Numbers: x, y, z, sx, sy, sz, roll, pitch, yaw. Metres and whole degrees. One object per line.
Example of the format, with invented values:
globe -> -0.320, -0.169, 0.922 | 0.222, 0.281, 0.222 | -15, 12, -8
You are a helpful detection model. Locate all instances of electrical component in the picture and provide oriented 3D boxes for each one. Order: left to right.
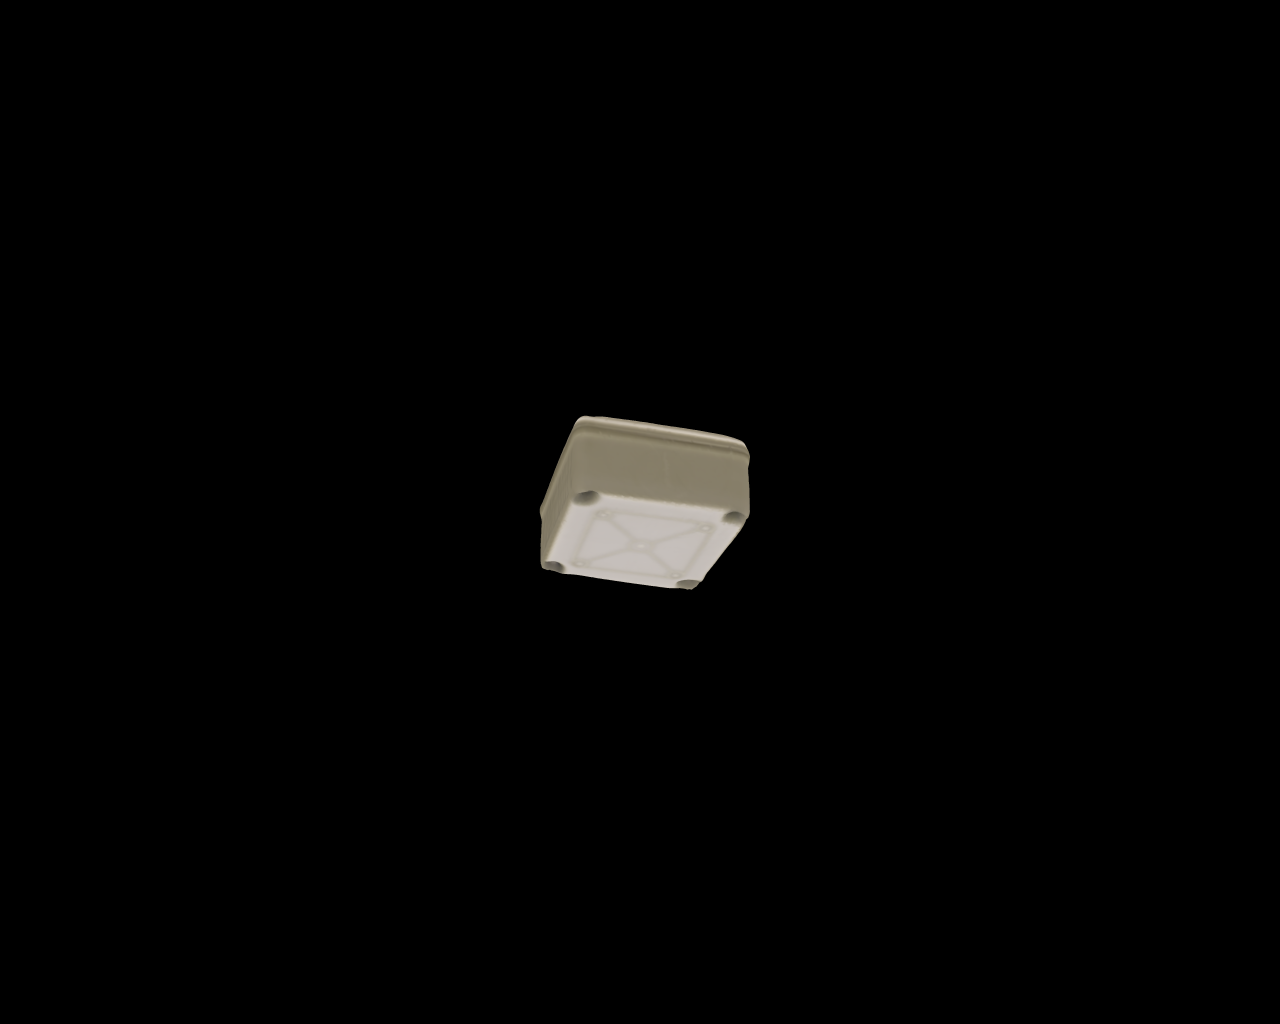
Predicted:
electrical component -> 0.001, -0.003, 0.650 | 0.109, 0.056, 0.108 | 8, -32, -14
